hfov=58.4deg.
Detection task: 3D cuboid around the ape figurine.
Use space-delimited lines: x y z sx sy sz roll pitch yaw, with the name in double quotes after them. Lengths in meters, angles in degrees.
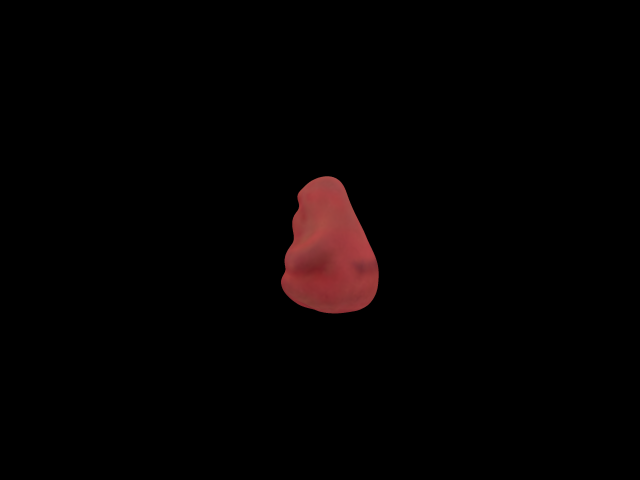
0.004 0.001 0.400 0.075 0.092 0.078 8 13 39 "ape figurine"
